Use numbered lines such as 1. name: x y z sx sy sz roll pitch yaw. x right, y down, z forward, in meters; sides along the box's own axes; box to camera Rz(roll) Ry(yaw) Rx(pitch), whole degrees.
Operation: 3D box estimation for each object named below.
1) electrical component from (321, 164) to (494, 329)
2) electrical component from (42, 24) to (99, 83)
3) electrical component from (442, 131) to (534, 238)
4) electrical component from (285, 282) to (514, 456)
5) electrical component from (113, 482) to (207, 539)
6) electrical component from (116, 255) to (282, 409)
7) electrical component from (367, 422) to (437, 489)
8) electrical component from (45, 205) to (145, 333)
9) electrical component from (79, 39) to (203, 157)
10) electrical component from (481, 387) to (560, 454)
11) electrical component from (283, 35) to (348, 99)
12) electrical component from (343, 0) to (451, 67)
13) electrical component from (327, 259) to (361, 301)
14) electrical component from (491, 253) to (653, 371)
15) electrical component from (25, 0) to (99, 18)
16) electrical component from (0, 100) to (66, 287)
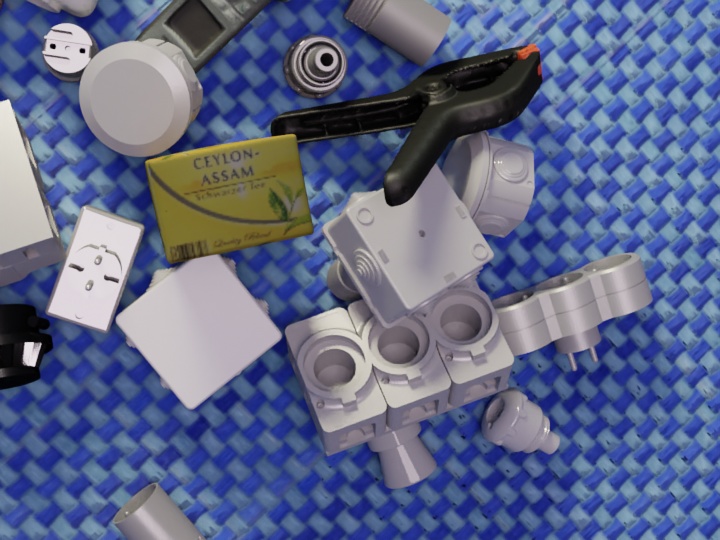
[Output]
1. electrical component: 0.036 -0.019 0.769 0.100 0.048 0.099 -31 87 -26
2. electrical component: -0.208 -0.156 0.770 0.040 0.046 0.040 -1 95 -11
3. electrical component: 0.095 -0.065 0.823 0.051 0.080 0.080 12 92 -17
4. electrical component: 0.029 0.065 0.809 0.150 0.061 0.089 -19 63 -9
5. electrical component: -0.144 0.206 0.816 0.043 0.043 0.081 -39 101 -6
6. electrical component: -0.121 0.040 0.803 0.100 0.048 0.099 -39 101 -6
7. electrical component: 0.030 0.137 0.844 0.045 0.045 0.055 -24 99 -9
8. electrical component: -0.190 0.000 0.772 0.047 0.076 0.083 20 91 -12
9. electrical component: -0.155 -0.125 0.769 0.080 0.051 0.080 3 110 7
10. electrical component: 0.132 0.127 0.865 0.062 0.048 0.048 32 88 -19
11. electrical component: -0.030 -0.153 0.798 0.048 0.062 0.048 -1 95 -12
12. electrical component: 0.024 -0.194 0.815 0.081 0.043 0.043 31 88 -12
13. electrical component: 0.000 0.000 0.815 0.044 0.065 0.044 6 73 -19
14. electrical component: 0.170 0.044 0.861 0.138 0.052 0.073 -20 99 -9
15. electrical component: -0.226 -0.221 0.757 0.095 0.054 0.059 26 89 -12
16. electrical component: -0.309 -0.030 0.734 0.186 0.060 0.105 -19 75 -9
